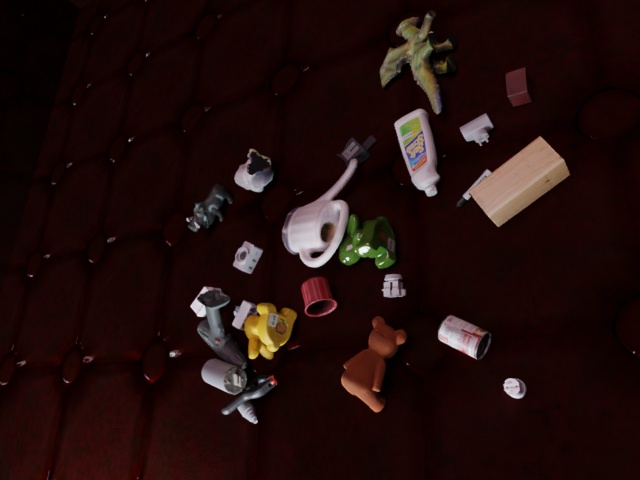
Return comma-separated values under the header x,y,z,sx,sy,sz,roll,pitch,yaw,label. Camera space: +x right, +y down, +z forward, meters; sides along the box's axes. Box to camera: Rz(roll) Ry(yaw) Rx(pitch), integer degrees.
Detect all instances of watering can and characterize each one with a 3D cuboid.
x,y,z,sx,sy,sz,roll,pitch,yaw,label
0.005,-0.077,1.533,0.223,0.102,0.354,-7,57,43,watering can

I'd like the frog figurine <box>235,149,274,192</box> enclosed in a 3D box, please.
x,y,z,sx,sy,sz,roll,pitch,yaw,label
-0.229,-0.223,1.790,0.156,0.123,0.140,-55,49,53,frog figurine

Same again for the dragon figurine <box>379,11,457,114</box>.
x,y,z,sx,sy,sz,roll,pitch,yaw,label
0.281,-0.532,1.568,0.241,0.121,0.417,-15,59,49,dragon figurine
